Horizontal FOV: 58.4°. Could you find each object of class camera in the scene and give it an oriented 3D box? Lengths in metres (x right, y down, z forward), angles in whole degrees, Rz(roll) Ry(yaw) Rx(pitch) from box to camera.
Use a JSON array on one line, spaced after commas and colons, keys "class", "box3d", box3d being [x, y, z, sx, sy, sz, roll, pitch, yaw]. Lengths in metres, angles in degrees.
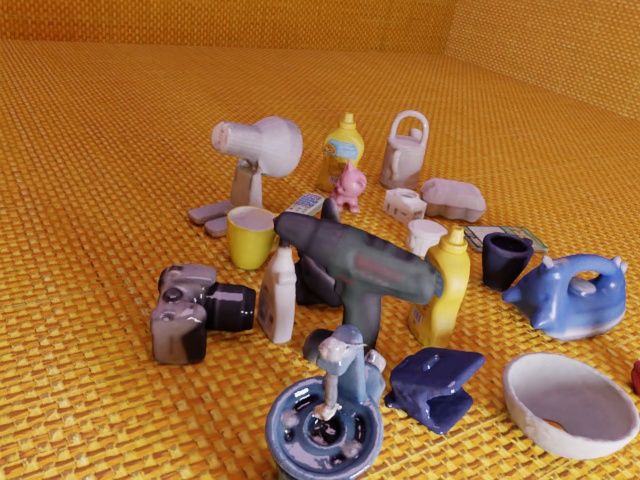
[{"class": "camera", "box3d": [-0.161, 0.095, 0.810, 0.137, 0.101, 0.143, 5, 28, -7]}]

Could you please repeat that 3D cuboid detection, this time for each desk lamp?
[{"class": "desk lamp", "box3d": [-0.143, -0.135, 1.124, 0.117, 0.213, 0.204, 30, 34, 35]}]

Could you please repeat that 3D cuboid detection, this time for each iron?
[{"class": "iron", "box3d": [0.451, 0.079, 0.983, 0.259, 0.141, 0.118, -4, 30, -23]}]

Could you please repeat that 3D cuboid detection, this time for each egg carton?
[{"class": "egg carton", "box3d": [0.309, -0.094, 1.342, 0.150, 0.069, 0.107, 8, 28, -2]}]

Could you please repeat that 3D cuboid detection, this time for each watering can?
[{"class": "watering can", "box3d": [0.214, -0.233, 1.439, 0.101, 0.194, 0.173, 8, 28, -2]}]

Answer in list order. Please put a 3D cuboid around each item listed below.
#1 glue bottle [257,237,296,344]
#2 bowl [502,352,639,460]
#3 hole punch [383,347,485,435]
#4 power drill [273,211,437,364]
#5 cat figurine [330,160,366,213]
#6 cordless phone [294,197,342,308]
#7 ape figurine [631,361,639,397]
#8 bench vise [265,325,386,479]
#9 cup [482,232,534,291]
[{"class": "glue bottle", "box3d": [-0.058, 0.061, 0.828, 0.037, 0.173, 0.078, -6, 31, -26]}, {"class": "bowl", "box3d": [0.312, 0.224, 0.740, 0.167, 0.075, 0.167, 7, 28, -4]}, {"class": "hole punch", "box3d": [0.149, 0.182, 0.752, 0.100, 0.091, 0.109, 27, 33, 31]}, {"class": "power drill", "box3d": [0.036, 0.075, 0.792, 0.229, 0.208, 0.075, 11, 28, 4]}, {"class": "cat figurine", "box3d": [0.065, -0.126, 1.274, 0.067, 0.118, 0.127, 5, 28, -8]}, {"class": "cordless phone", "box3d": [0.009, 0.003, 0.943, 0.094, 0.185, 0.147, 0, 29, -16]}, {"class": "ape figurine", "box3d": [0.504, 0.193, 0.839, 0.077, 0.092, 0.076, 27, 33, 31]}, {"class": "bench vise", "box3d": [0.013, 0.161, 0.612, 0.121, 0.220, 0.207, 12, 28, 5]}, {"class": "cup", "box3d": [0.348, 0.042, 1.071, 0.118, 0.095, 0.091, -13, 35, -35]}]
